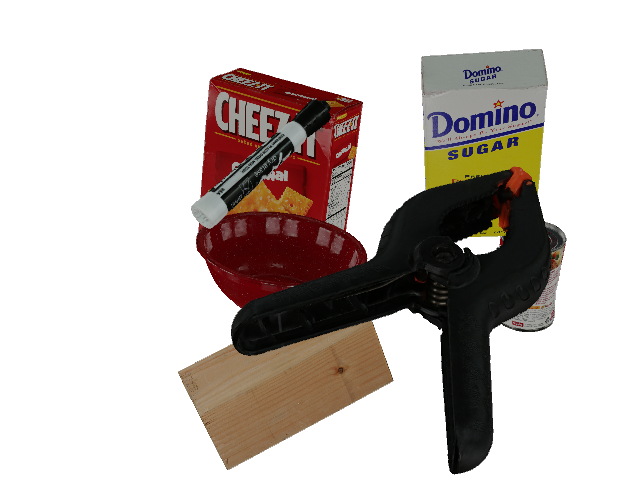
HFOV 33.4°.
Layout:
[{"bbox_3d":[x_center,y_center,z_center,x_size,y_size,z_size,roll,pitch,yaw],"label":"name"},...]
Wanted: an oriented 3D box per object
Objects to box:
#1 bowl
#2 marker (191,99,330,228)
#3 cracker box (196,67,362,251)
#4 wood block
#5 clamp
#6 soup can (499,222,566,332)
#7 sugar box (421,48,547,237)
[{"bbox_3d":[-0.038,0.029,1.006,0.162,0.055,0.162,6,24,-3],"label":"bowl"},{"bbox_3d":[-0.036,-0.052,0.693,0.121,0.020,0.020,-45,22,-25],"label":"marker"},{"bbox_3d":[-0.051,-0.068,1.201,0.164,0.214,0.072,19,28,24],"label":"cracker box"},{"bbox_3d":[-0.038,0.150,1.170,0.206,0.091,0.090,-26,30,-10],"label":"wood block"},{"bbox_3d":[0.058,0.027,0.473,0.120,0.039,0.171,38,55,24],"label":"clamp"},{"bbox_3d":[0.222,0.038,1.137,0.068,0.102,0.068,0,30,0],"label":"soup can"},{"bbox_3d":[0.128,-0.071,0.850,0.093,0.048,0.176,-3,-36,6],"label":"sugar box"}]
